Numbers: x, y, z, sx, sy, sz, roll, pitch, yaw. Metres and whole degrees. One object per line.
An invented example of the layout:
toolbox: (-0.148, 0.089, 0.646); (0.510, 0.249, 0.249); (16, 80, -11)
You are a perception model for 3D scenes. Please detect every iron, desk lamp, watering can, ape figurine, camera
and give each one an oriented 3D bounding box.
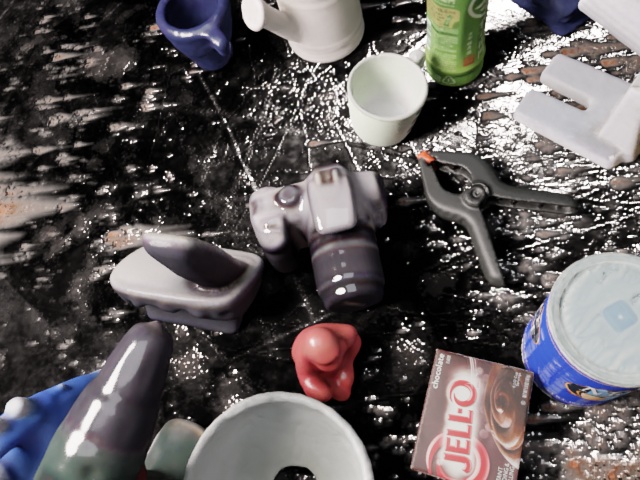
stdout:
iron: (-0.300, 0.222, 0.524); (0.118, 0.142, 0.258); (25, 74, 19)
desk lamp: (0.303, -0.156, 0.532); (0.202, 0.214, 0.118); (33, 77, 21)
watering can: (-0.011, -0.299, 0.657); (0.100, 0.194, 0.173); (20, 73, 17)
ape figurine: (0.005, 0.109, 0.543); (0.078, 0.092, 0.076); (-42, 67, -8)
camera: (0.005, 0.002, 0.582); (0.143, 0.101, 0.137); (-13, 66, 5)

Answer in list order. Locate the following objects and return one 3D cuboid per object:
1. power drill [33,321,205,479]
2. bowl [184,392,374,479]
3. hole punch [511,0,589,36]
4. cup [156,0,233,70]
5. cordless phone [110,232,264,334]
power drill: (-0.157, 0.191, 0.475); (0.075, 0.209, 0.230); (22, 73, 18)
bowl: (-0.032, 0.225, 0.512); (0.167, 0.075, 0.167); (-3, 67, 9)
hole punch: (0.293, -0.314, 0.666); (0.109, 0.091, 0.101); (-39, 67, -7)
cup: (-0.137, -0.251, 0.714); (0.092, 0.095, 0.117); (-38, 67, -6)
cordless phone: (-0.144, 0.021, 0.554); (0.147, 0.185, 0.094); (4, 69, 12)
